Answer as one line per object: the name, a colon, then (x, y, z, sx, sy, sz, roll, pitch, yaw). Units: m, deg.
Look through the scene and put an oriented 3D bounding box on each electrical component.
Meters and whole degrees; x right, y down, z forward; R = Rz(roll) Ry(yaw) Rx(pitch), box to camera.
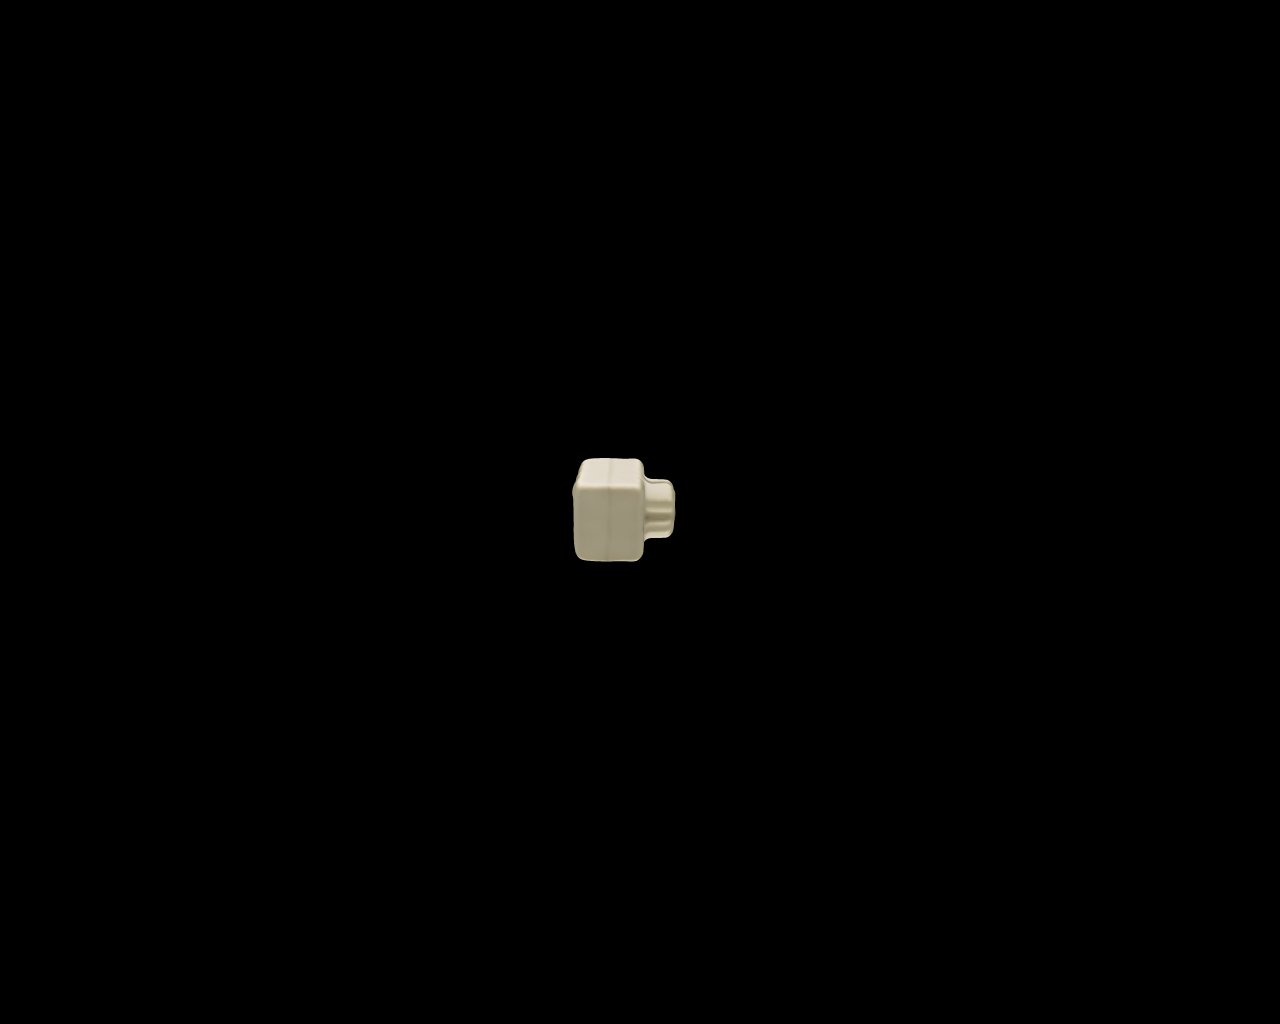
electrical component: (0.001, -0.003, 0.650, 0.077, 0.047, 0.066, 0, 17, 0)
